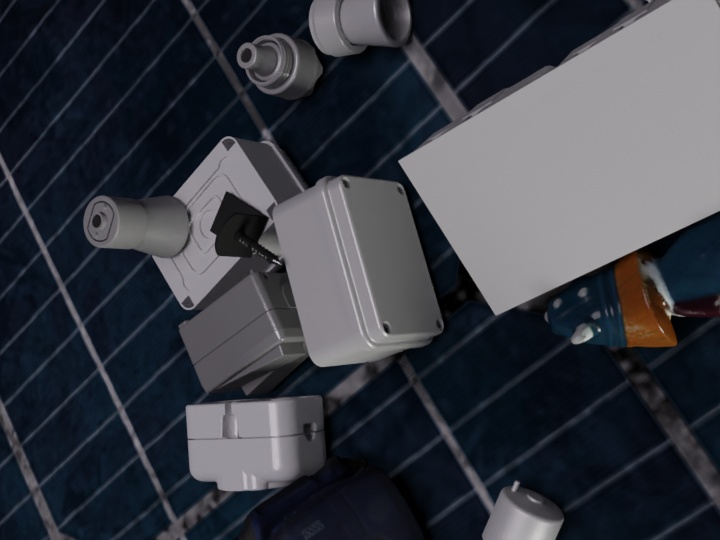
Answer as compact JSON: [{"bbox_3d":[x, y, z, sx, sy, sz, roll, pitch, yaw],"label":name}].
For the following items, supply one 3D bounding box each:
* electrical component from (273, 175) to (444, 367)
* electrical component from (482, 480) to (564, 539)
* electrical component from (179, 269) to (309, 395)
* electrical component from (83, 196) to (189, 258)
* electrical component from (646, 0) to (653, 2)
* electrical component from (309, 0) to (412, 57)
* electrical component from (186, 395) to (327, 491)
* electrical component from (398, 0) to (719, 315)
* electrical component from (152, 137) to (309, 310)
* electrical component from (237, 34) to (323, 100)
[{"bbox_3d":[0.000,0.000,0.690,0.057,0.078,0.113,-24,76,34],"label":"electrical component"},{"bbox_3d":[0.092,0.167,0.645,0.040,0.040,0.078,28,104,31],"label":"electrical component"},{"bbox_3d":[-0.075,0.050,0.749,0.096,0.062,0.061,-36,70,28],"label":"electrical component"},{"bbox_3d":[-0.154,-0.031,0.732,0.044,0.065,0.044,-1,88,34],"label":"electrical component"},{"bbox_3d":[0.175,-0.209,0.590,0.078,0.057,0.113,46,113,26],"label":"electrical component"},{"bbox_3d":[0.000,-0.167,0.715,0.055,0.045,0.045,-2,88,34],"label":"electrical component"},{"bbox_3d":[-0.073,0.120,0.750,0.095,0.054,0.059,-7,84,34],"label":"electrical component"},{"bbox_3d":[0.131,-0.067,0.589,0.186,0.060,0.105,-28,100,30],"label":"electrical component"},{"bbox_3d":[-0.089,-0.031,0.763,0.113,0.057,0.078,-45,65,25],"label":"electrical component"},{"bbox_3d":[-0.059,-0.142,0.743,0.043,0.062,0.043,-1,88,34],"label":"electrical component"}]
